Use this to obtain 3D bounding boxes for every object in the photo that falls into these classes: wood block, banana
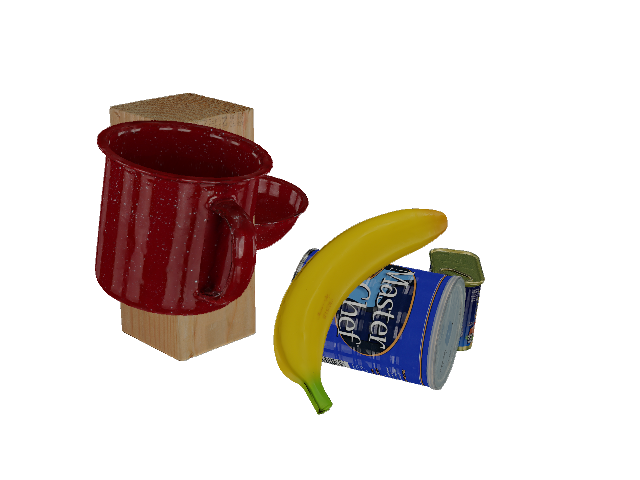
[{"bbox_3d":[-0.118,-0.015,0.925,0.091,0.206,0.090,19,27,41],"label":"wood block"},{"bbox_3d":[0.020,0.033,0.752,0.069,0.197,0.037,37,-34,-1],"label":"banana"}]

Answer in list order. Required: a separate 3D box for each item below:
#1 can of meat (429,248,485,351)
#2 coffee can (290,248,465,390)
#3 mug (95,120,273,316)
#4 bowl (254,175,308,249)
[{"bbox_3d":[0.147,0.066,1.194,0.057,0.084,0.102,6,19,1],"label":"can of meat"},{"bbox_3d":[0.050,0.070,0.965,0.140,0.103,0.102,11,3,18],"label":"coffee can"},{"bbox_3d":[-0.070,-0.007,0.569,0.093,0.081,0.117,-8,29,-39],"label":"mug"},{"bbox_3d":[-0.097,-0.031,1.319,0.162,0.055,0.162,5,25,-2],"label":"bowl"}]
